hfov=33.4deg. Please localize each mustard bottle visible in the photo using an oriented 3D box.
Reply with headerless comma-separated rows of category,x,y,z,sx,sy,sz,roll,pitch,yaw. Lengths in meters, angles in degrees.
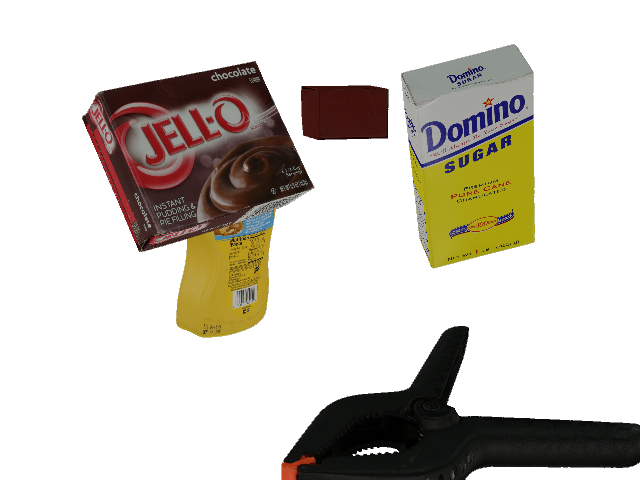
mustard bottle,-0.081,-0.014,0.961,0.058,0.192,0.096,20,21,36

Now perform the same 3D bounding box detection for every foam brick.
foam brick,0.025,-0.130,1.085,0.078,0.051,0.053,-3,13,-19

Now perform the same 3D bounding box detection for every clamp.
clamp,0.062,0.107,0.628,0.209,0.036,0.165,-10,24,-27

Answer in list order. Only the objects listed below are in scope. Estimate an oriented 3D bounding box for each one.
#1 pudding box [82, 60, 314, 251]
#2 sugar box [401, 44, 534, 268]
pudding box,-0.072,-0.052,0.632,0.113,0.090,0.039,-18,-10,-37
sugar box,0.119,-0.061,0.840,0.093,0.048,0.176,-15,-44,-2
